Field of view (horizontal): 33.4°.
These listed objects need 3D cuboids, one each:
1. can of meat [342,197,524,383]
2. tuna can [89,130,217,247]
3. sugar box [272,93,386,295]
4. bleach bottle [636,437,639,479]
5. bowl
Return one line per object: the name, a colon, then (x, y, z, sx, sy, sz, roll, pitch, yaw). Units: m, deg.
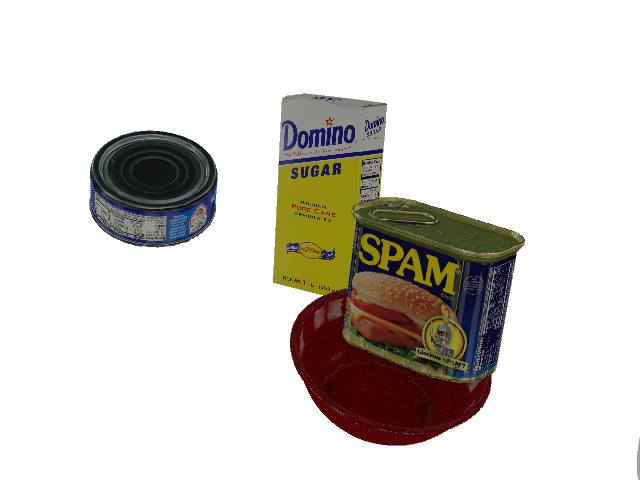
can of meat: (0.063, 0.029, 0.636, 0.102, 0.084, 0.057, 20, 23, 35)
tuna can: (-0.112, -0.036, 0.719, 0.086, 0.034, 0.086, 5, 42, -5)
sugar box: (0.006, -0.041, 0.966, 0.093, 0.176, 0.048, 11, 18, 34)
bleach bottle: (0.282, 0.092, 0.701, 0.103, 0.068, 0.250, 12, 24, 25)
bowl: (0.051, 0.109, 0.846, 0.162, 0.055, 0.162, 9, 36, -7)
